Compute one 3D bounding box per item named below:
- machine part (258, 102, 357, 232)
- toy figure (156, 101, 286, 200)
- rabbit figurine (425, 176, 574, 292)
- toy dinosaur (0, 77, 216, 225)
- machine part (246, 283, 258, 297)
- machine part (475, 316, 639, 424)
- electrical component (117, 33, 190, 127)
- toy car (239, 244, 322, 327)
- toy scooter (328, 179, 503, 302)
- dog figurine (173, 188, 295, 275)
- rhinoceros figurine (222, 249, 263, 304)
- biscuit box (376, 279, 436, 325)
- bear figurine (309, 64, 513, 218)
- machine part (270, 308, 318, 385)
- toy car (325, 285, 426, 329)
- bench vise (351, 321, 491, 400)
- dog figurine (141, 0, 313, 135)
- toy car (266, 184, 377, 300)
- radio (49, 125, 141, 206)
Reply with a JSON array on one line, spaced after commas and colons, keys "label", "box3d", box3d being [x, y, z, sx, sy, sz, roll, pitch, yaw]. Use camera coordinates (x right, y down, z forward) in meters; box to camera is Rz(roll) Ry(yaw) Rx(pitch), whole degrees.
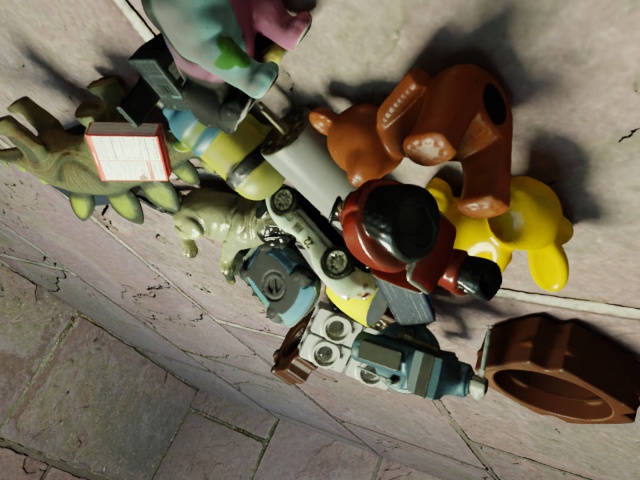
[{"label": "machine part", "box3d": [0.013, -0.073, 0.640, 0.079, 0.079, 0.243, -6, 139, 48]}, {"label": "toy figure", "box3d": [-0.120, -0.121, 0.653, 0.180, 0.089, 0.082, 39, 142, -18]}, {"label": "rabbit figurine", "box3d": [0.188, -0.003, 0.562, 0.162, 0.122, 0.173, 24, 154, -7]}, {"label": "toy dinosaur", "box3d": [-0.281, -0.120, 0.757, 0.472, 0.105, 0.198, 0, 136, 18]}, {"label": "machine part", "box3d": [-0.102, 0.131, 1.188, 0.084, 0.039, 0.138, 0, 143, 34]}, {"label": "machine part", "box3d": [0.365, 0.203, 0.831, 0.201, 0.087, 0.201, 30, 156, -8]}, {"label": "electrical component", "box3d": [-0.160, -0.172, 0.564, 0.048, 0.119, 0.074, 12, 149, 36]}, {"label": "toy car", "box3d": [-0.056, 0.068, 0.927, 0.162, 0.109, 0.103, 44, -160, 26]}, {"label": "toy scooter", "box3d": [0.071, 0.002, 0.499, 0.183, 0.075, 0.135, 32, 169, -36]}, {"label": "dog figurine", "box3d": [-0.130, -0.044, 0.825, 0.172, 0.121, 0.190, 27, 145, -26]}, {"label": "rhinoceros figurine", "box3d": [-0.095, 0.068, 1.031, 0.190, 0.073, 0.112, 27, 144, 1]}, {"label": "biscuit box", "box3d": [0.120, 0.056, 0.791, 0.063, 0.059, 0.202, -11, 141, 17]}, {"label": "bear figurine", "box3d": [0.073, -0.086, 0.505, 0.196, 0.132, 0.120, -11, 140, 43]}, {"label": "machine part", "box3d": [-0.037, 0.228, 1.163, 0.056, 0.179, 0.179, 36, 153, -13]}, {"label": "toy car", "box3d": [0.099, 0.134, 0.990, 0.202, 0.053, 0.089, 24, 158, 3]}, {"label": "bench vise", "box3d": [0.179, 0.197, 0.878, 0.224, 0.128, 0.240, -1, 171, 30]}, {"label": "dog figurine", "box3d": [-0.126, -0.213, 0.477, 0.219, 0.108, 0.191, 38, 155, -15]}, {"label": "toy car", "box3d": [-0.001, -0.002, 0.703, 0.202, 0.056, 0.073, 49, -162, 25]}, {"label": "radio", "box3d": [-0.405, -0.125, 0.943, 0.230, 0.073, 0.131, 0, 145, 46]}]
